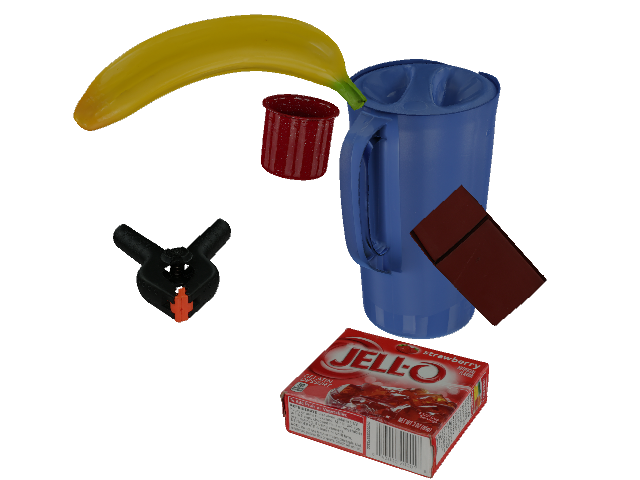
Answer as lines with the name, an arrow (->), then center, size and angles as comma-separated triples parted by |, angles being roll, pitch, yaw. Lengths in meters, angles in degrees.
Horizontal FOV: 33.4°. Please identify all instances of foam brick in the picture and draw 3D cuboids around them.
foam brick -> 0.111, 0.011, 0.753 | 0.078, 0.051, 0.053 | 44, 8, -31

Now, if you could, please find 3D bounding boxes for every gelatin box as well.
gelatin box -> 0.035, 0.083, 0.568 | 0.089, 0.030, 0.073 | 13, 30, 28

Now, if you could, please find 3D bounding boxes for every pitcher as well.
pitcher -> 0.084, -0.031, 0.969 | 0.149, 0.243, 0.145 | -5, 29, -5

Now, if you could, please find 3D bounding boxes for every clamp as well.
clamp -> -0.133, 0.023, 1.055 | 0.120, 0.039, 0.171 | -13, 33, -14

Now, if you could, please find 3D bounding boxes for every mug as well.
mug -> -0.023, -0.127, 1.293 | 0.093, 0.081, 0.117 | 17, 25, 20

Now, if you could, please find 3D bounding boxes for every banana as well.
banana -> -0.066, -0.115, 0.704 | 0.197, 0.069, 0.037 | -7, -20, -16
